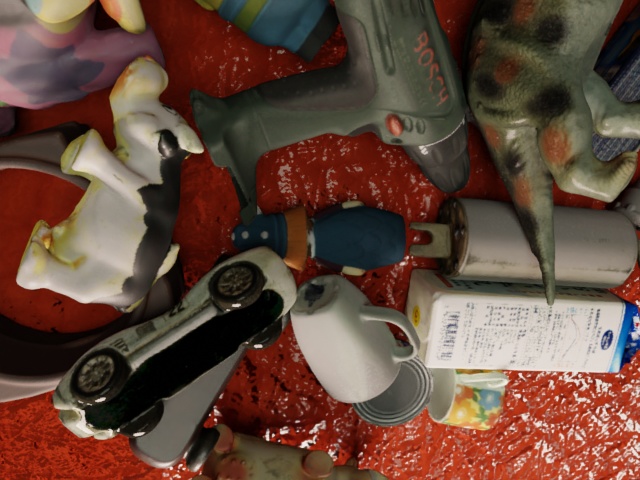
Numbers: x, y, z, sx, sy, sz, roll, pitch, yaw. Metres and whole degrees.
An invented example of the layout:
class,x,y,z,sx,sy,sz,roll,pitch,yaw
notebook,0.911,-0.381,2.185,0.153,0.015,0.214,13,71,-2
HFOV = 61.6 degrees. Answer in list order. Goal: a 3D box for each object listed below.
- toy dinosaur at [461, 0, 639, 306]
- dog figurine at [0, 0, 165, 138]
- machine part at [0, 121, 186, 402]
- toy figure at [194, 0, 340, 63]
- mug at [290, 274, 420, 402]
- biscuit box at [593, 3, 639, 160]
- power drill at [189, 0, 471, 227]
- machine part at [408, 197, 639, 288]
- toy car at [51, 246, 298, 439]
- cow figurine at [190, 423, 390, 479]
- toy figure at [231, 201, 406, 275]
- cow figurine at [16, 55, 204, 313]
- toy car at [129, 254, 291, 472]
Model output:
class,x,y,z,sx,sy,sz,roll,pitch,yaw
toy dinosaur,0.182,-0.162,0.414,0.192,0.131,0.404,29,106,28
dog figurine,-0.226,-0.137,0.356,0.219,0.191,0.108,-26,81,-8
machine part,-0.229,0.018,0.443,0.201,0.087,0.200,-16,108,-2
toy figure,-0.063,-0.207,0.401,0.180,0.089,0.082,34,92,-15
mug,0.027,0.083,0.479,0.110,0.081,0.107,-9,129,33
biscuit box,0.282,-0.143,0.485,0.063,0.059,0.202,34,99,-14
power drill,0.018,-0.086,0.427,0.207,0.086,0.231,-19,136,4
machine part,0.200,0.003,0.506,0.243,0.079,0.079,3,105,-9
toy car,-0.106,0.081,0.420,0.202,0.056,0.073,-34,138,-14
cow figurine,-0.020,0.244,0.528,0.195,0.127,0.085,11,64,3
toy figure,-0.001,0.000,0.485,0.155,0.064,0.057,0,145,-3
cow figurine,-0.127,-0.035,0.370,0.098,0.068,0.167,27,89,-28
toy car,-0.099,0.105,0.484,0.089,0.053,0.202,31,77,-4
